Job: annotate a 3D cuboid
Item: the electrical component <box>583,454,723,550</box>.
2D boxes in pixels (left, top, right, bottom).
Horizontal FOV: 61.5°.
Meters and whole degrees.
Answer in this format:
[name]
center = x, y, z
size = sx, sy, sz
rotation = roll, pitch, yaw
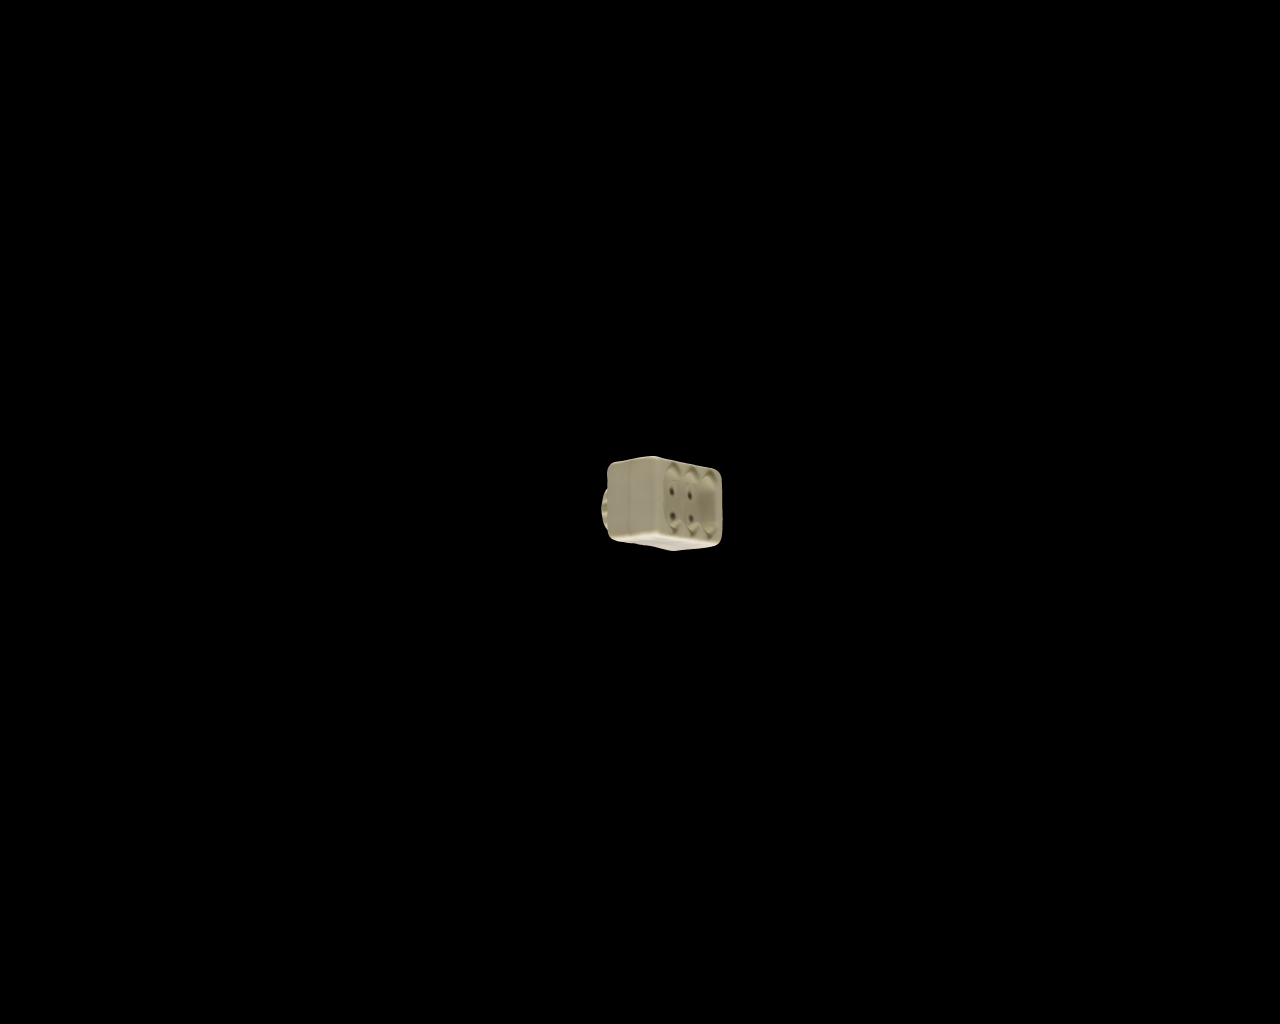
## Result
[electrical component]
center = 0.001, -0.003, 0.650
size = 0.076, 0.047, 0.066
rotation = -7, -11, 39
